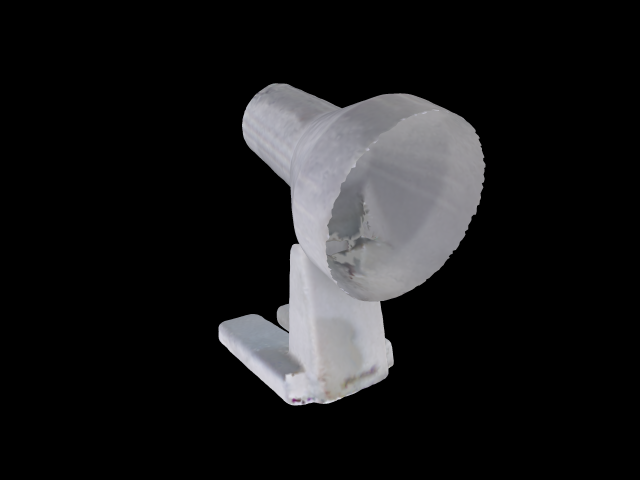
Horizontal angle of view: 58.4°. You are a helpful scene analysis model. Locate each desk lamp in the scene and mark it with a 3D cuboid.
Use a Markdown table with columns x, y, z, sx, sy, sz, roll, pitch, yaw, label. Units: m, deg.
| x | y | z | sx | sy | sz | roll | pitch | yaw | label |
| --- | --- | --- | --- | --- | --- | --- | --- | --- | --- |
| 0.004 | 0.001 | 0.400 | 0.118 | 0.214 | 0.202 | -11 | 19 | -34 | desk lamp |
